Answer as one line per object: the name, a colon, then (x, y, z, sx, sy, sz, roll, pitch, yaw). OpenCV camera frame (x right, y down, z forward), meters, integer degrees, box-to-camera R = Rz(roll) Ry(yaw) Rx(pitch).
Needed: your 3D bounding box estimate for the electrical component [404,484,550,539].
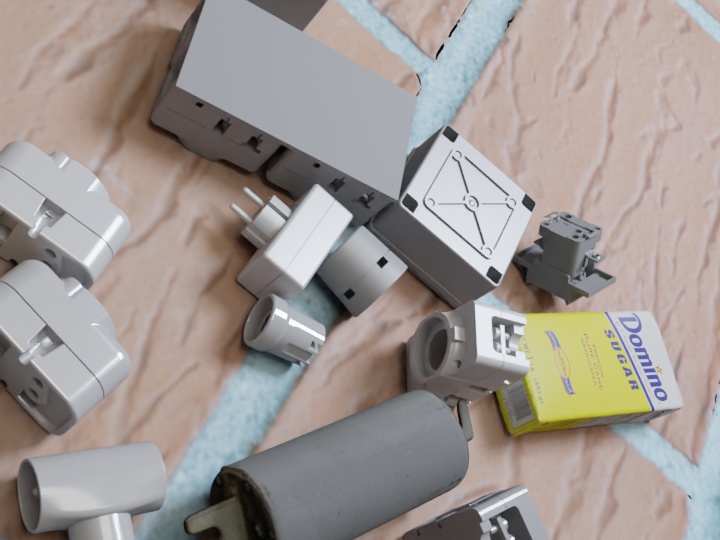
electrical component: (0.084, 0.187, 0.747, 0.056, 0.089, 0.050, -16, 77, -38)

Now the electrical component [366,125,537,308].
electrical component: (0.076, -0.043, 0.880, 0.109, 0.056, 0.108, 40, 51, -11)

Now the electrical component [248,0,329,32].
electrical component: (-0.058, -0.243, 0.853, 0.078, 0.113, 0.057, 19, 55, -26)

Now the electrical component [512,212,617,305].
electrical component: (0.176, -0.012, 0.918, 0.081, 0.063, 0.042, 29, 37, 36)

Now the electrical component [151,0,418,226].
electrical component: (-0.056, -0.122, 0.827, 0.186, 0.060, 0.105, 26, 55, -21)

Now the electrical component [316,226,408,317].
electrical component: (0.000, 0.000, 0.809, 0.047, 0.055, 0.055, 46, 50, -1)

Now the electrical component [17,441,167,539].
electrical component: (-0.155, 0.145, 0.636, 0.077, 0.044, 0.079, -3, 69, -35)

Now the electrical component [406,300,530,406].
electrical component: (0.075, 0.063, 0.804, 0.056, 0.089, 0.050, 15, 59, -27)

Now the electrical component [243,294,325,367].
electrical component: (-0.053, 0.044, 0.760, 0.046, 0.040, 0.040, 29, 54, -26)

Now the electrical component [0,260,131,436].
electrical component: (-0.190, 0.044, 0.657, 0.095, 0.054, 0.059, 48, 50, -4)

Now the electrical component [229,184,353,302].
electrical component: (-0.061, -0.029, 0.785, 0.076, 0.047, 0.083, 41, 51, -10)

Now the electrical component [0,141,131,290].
electrical component: (-0.200, -0.034, 0.690, 0.095, 0.054, 0.059, 38, 52, -13)
